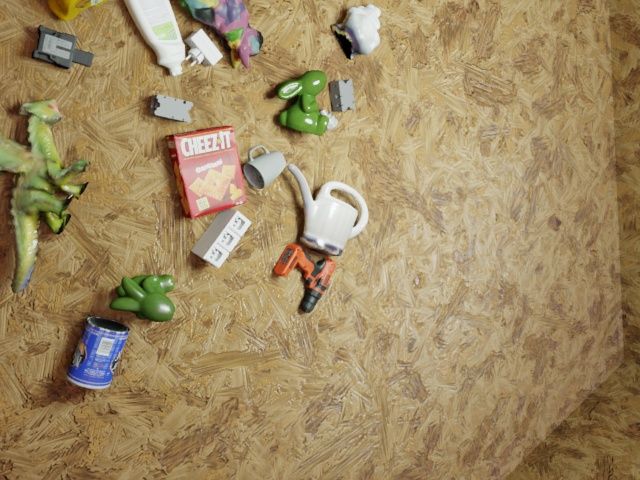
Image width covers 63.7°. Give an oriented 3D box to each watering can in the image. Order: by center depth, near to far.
[{"bbox_3d":[0.005,-0.077,1.534,0.345,0.104,0.225,23,87,-36],"label":"watering can"}]

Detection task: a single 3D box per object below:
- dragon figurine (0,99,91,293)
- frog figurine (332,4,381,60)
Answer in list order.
[{"bbox_3d":[-0.649,-0.115,1.098,0.241,0.122,0.414,29,80,-18],"label":"dragon figurine"},{"bbox_3d":[0.131,-0.628,1.520,0.160,0.123,0.136,-41,100,-9],"label":"frog figurine"}]
